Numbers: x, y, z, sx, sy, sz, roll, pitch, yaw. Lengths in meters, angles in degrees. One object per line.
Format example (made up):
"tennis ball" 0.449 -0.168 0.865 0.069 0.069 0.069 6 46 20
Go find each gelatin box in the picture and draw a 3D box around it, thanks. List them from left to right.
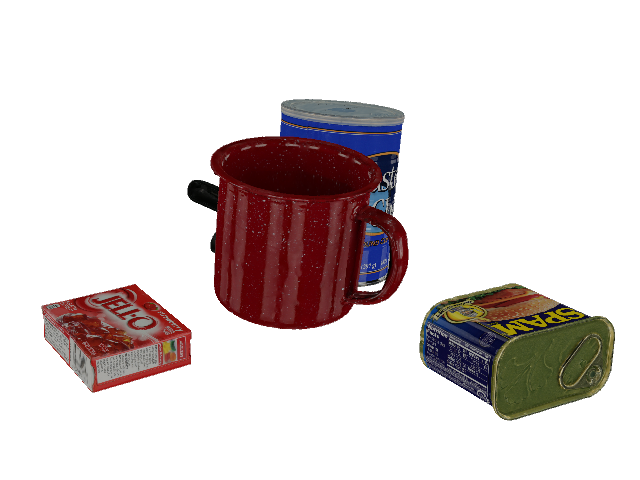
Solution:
"gelatin box" -0.141 0.064 0.731 0.073 0.030 0.089 -13 27 -32

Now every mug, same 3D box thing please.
"mug" -0.006 -0.001 0.585 0.117 0.081 0.093 17 26 23

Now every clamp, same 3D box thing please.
"clamp" -0.036 -0.006 1.124 0.209 0.036 0.164 14 19 -14

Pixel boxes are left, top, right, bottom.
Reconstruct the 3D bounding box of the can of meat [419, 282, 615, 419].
"can of meat" 0.129 0.070 0.713 0.101 0.057 0.084 -10 20 -30

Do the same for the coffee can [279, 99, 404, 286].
"coffee can" 0.013 -0.042 0.897 0.103 0.140 0.103 5 14 -1
